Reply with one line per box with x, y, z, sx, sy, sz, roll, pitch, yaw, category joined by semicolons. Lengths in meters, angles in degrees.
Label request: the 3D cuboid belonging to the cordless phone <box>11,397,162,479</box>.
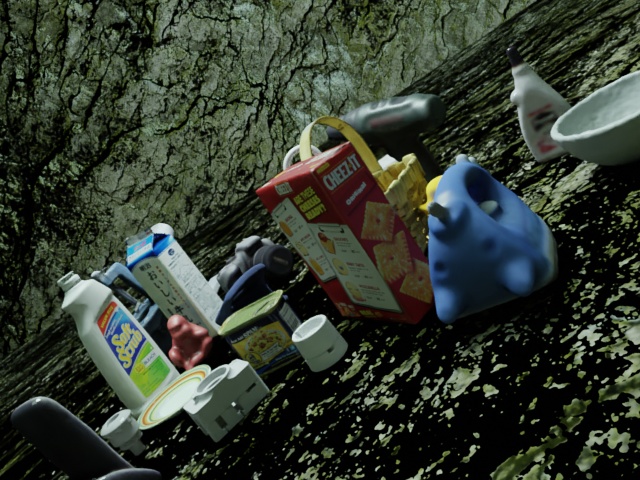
-0.275;0.253;0.610;0.147;0.185;0.094;-31;14;12;cordless phone

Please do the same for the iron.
0.171;-0.027;0.622;0.118;0.141;0.259;-26;16;30;iron

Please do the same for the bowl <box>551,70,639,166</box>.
0.370;-0.138;0.683;0.167;0.075;0.167;-32;14;9;bowl

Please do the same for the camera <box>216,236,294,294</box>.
-0.124;0.049;1.141;0.143;0.101;0.136;-41;15;-28;camera

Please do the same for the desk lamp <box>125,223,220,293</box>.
-0.340;0.069;1.339;0.118;0.214;0.203;-31;14;11;desk lamp

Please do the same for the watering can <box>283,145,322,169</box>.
-0.007;-0.115;1.235;0.101;0.194;0.172;-39;14;-19;watering can

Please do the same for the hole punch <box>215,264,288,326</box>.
-0.130;0.106;0.979;0.100;0.091;0.109;-20;20;46;hole punch

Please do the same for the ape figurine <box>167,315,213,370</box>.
-0.231;0.171;0.990;0.077;0.092;0.076;-32;14;10;ape figurine

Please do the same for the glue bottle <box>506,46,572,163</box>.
0.311;-0.200;0.823;0.078;0.173;0.037;-27;16;27;glue bottle

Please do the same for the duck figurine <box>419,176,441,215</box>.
0.186;-0.053;0.795;0.104;0.086;0.077;-35;14;-2;duck figurine

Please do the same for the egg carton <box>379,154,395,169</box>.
0.152;-0.138;1.209;0.150;0.069;0.107;-35;14;-2;egg carton

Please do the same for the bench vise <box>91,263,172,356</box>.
-0.343;0.119;1.158;0.121;0.220;0.208;-23;17;37;bench vise

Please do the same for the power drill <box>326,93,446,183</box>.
0.135;-0.148;0.983;0.229;0.208;0.076;-19;21;47;power drill
